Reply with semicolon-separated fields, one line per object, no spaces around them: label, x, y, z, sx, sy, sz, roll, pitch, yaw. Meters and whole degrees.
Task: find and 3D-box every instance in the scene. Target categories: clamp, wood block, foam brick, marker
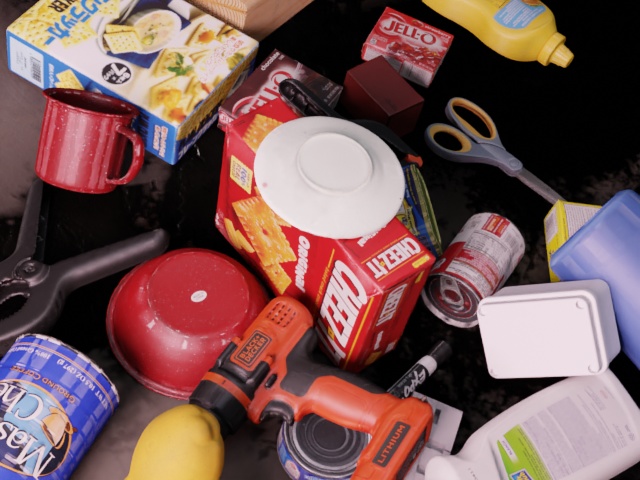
clamp;-0.245;0.036;0.960;0.165;0.036;0.209;16;53;22
wood block;-0.059;-0.311;1.231;0.091;0.090;0.205;37;56;12
foam brick;0.066;-0.153;1.171;0.052;0.051;0.078;-27;65;-27
marker;0.084;0.133;0.993;0.020;0.020;0.121;41;56;16
clamp;0.026;-0.106;1.109;0.171;0.039;0.120;8;66;-33

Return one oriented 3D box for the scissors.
scissors;0.192;-0.079;1.169;0.096;0.016;0.202;-24;64;-25

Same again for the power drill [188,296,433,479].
power drill;-0.015;0.152;0.887;0.188;0.057;0.184;29;63;19

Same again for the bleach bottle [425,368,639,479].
bleach bottle;0.172;0.184;0.915;0.250;0.068;0.103;-13;59;-35

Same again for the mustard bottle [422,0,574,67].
mustard bottle;0.223;-0.268;1.283;0.192;0.058;0.096;38;51;15

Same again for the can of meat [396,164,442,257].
can of meat;0.069;-0.018;1.051;0.084;0.057;0.102;-19;55;12

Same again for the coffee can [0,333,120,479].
coffee can;-0.239;0.160;0.849;0.103;0.103;0.140;26;54;6

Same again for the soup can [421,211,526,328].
soup can;0.152;0.028;1.052;0.068;0.069;0.102;33;54;11

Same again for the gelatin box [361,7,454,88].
gelatin box;0.101;-0.226;1.243;0.089;0.030;0.073;26;54;5

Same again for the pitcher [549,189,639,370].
pitcher;0.327;0.079;1.001;0.243;0.145;0.149;47;52;9

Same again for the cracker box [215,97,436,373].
cracker box;-0.006;0.001;0.976;0.072;0.164;0.214;-31;66;-27

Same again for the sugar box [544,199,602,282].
sugar box;0.327;0.015;1.115;0.176;0.048;0.093;9;56;-10

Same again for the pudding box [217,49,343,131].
pudding box;-0.043;-0.143;1.146;0.090;0.039;0.113;32;55;10

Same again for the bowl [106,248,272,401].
bowl;-0.113;0.063;0.976;0.162;0.055;0.162;6;55;-8

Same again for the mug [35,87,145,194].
mug;-0.217;-0.091;1.023;0.117;0.081;0.093;22;17;22

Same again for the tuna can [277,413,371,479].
tuna can;0.007;0.176;0.935;0.086;0.034;0.086;6;54;-8
